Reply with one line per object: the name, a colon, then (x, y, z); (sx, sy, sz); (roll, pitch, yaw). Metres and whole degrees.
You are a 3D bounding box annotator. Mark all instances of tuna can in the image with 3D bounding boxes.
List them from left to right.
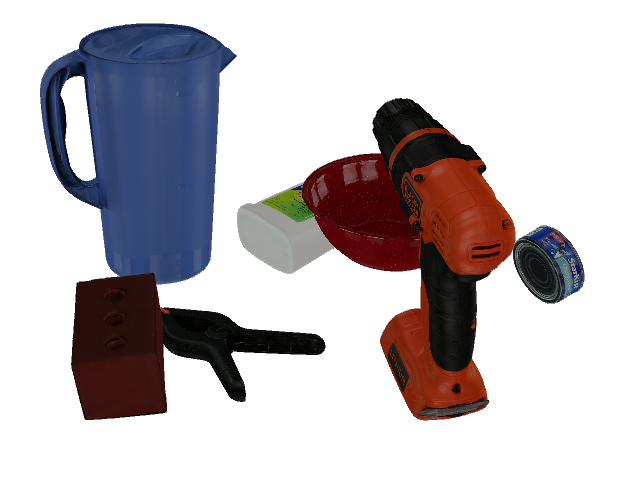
tuna can: (0.258, 0.028, 1.217); (0.033, 0.086, 0.086); (-28, 10, -20)

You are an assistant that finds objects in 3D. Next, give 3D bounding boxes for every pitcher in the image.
pitcher: (-0.172, -0.082, 1.045); (0.149, 0.243, 0.144); (11, 27, 16)

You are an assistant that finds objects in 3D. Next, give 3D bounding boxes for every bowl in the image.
bowl: (0.063, -0.019, 0.939); (0.162, 0.055, 0.162); (2, 30, -1)

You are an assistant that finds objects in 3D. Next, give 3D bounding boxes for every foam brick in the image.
foam brick: (-0.127, 0.067, 0.675); (0.053, 0.051, 0.078); (-6, 39, -6)

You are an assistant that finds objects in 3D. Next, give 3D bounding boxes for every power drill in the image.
power drill: (0.074, 0.014, 0.733); (0.057, 0.188, 0.184); (-9, 34, -9)

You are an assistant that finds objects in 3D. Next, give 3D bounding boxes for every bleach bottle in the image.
bleach bottle: (0.025, -0.050, 1.298); (0.250, 0.068, 0.103); (-30, 44, -33)

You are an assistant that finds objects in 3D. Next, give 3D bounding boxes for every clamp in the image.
clamp: (-0.121, 0.125, 1.260); (0.210, 0.036, 0.164); (15, 24, 25)
